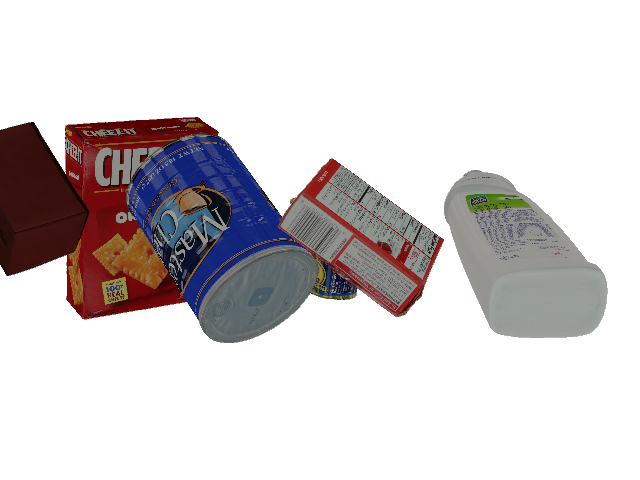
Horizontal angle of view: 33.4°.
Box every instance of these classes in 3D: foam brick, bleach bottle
[{"bbox_3d":[-0.194,-0.027,0.687,0.051,0.078,0.053,-23,-22,-35],"label":"foam brick"},{"bbox_3d":[0.174,-0.003,0.975,0.102,0.068,0.251,-1,27,-4],"label":"bleach bottle"}]

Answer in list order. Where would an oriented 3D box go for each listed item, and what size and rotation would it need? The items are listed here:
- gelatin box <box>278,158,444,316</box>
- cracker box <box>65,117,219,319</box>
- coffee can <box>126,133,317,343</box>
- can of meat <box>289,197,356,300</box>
[{"bbox_3d":[0.025,-0.003,0.628,0.089,0.030,0.073,37,25,-1],"label":"gelatin box"},{"bbox_3d":[-0.205,-0.027,1.229,0.163,0.214,0.072,-8,25,-30],"label":"cracker box"},{"bbox_3d":[-0.081,-0.003,0.861,0.102,0.103,0.140,0,43,-44],"label":"coffee can"},{"bbox_3d":[0.004,0.008,1.143,0.057,0.084,0.102,-3,21,-30],"label":"can of meat"}]
